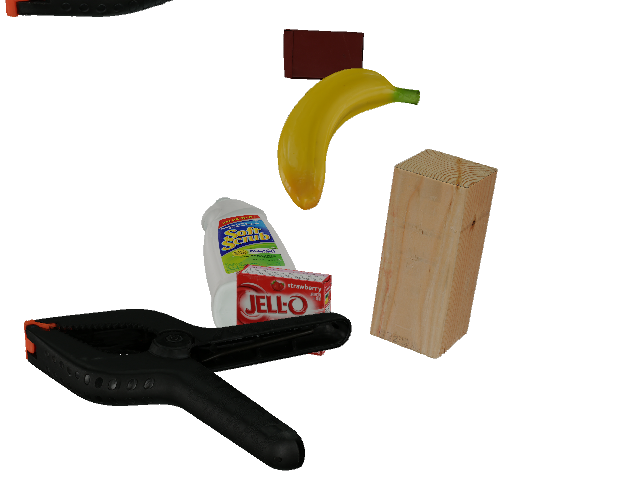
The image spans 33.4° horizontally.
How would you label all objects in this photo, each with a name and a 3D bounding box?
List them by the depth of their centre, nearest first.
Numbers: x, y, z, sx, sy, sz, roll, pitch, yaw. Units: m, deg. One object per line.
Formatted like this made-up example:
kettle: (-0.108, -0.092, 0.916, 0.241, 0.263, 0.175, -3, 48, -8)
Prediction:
clamp: (-0.099, -0.156, 0.607, 0.171, 0.039, 0.120, -10, 24, -25)
clamp: (-0.085, 0.075, 0.684, 0.210, 0.036, 0.164, 10, 24, 16)
banana: (0.010, -0.089, 0.818, 0.070, 0.037, 0.197, 20, 41, 20)
gelatin box: (-0.035, 0.065, 1.006, 0.089, 0.073, 0.030, 7, 17, 16)
foam brick: (0.003, -0.195, 1.126, 0.078, 0.051, 0.053, 0, 12, -11)
wood block: (0.127, 0.014, 1.203, 0.090, 0.206, 0.090, 19, 26, 26)
bleach bottle: (-0.094, 0.014, 1.209, 0.102, 0.068, 0.251, -6, 27, -14)
